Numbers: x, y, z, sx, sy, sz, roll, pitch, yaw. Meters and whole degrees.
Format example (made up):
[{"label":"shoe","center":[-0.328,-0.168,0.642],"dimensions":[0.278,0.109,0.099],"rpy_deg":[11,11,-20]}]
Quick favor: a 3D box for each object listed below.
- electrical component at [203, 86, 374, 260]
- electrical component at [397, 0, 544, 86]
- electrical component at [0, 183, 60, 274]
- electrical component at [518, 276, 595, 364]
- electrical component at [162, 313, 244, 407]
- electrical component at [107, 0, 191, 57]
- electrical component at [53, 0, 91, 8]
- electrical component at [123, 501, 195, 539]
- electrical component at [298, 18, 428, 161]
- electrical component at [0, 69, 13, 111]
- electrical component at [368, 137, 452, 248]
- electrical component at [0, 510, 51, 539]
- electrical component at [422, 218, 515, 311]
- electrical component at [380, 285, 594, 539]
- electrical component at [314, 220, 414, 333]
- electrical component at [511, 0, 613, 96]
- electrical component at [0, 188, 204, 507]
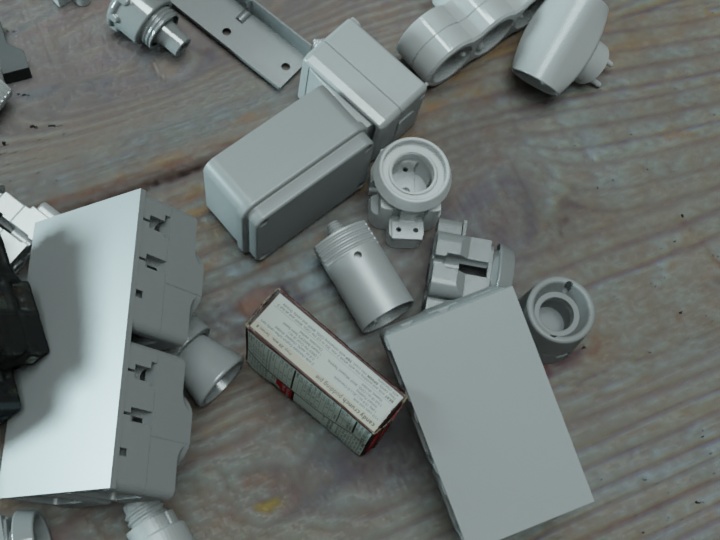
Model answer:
[{"label":"electrical component","center":[-0.050,-0.068,0.774],"dimensions":[0.113,0.078,0.057],"rpy_deg":[-37,76,-18]},{"label":"electrical component","center":[0.083,-0.212,0.856],"dimensions":[0.138,0.052,0.073],"rpy_deg":[-36,78,-17]},{"label":"electrical component","center":[-0.252,-0.031,0.752],"dimensions":[0.055,0.048,0.066],"rpy_deg":[38,70,-1]},{"label":"electrical component","center":[0.139,0.035,0.778],"dimensions":[0.055,0.047,0.055],"rpy_deg":[2,70,-7]},{"label":"electrical component","center":[-0.114,0.060,0.737],"dimensions":[0.055,0.045,0.045],"rpy_deg":[41,71,8]},{"label":"electrical component","center":[-0.158,-0.189,0.822],"dimensions":[0.062,0.048,0.048],"rpy_deg":[40,70,0]},{"label":"electrical component","center":[-0.233,-0.241,0.823],"dimensions":[0.048,0.055,0.066],"rpy_deg":[-40,80,-18]},{"label":"electrical component","center":[-0.132,0.173,0.697],"dimensions":[0.040,0.040,0.078],"rpy_deg":[-27,76,-16]},{"label":"electrical component","center":[-0.007,-0.137,0.813],"dimensions":[0.096,0.061,0.061],"rpy_deg":[43,71,8]},{"label":"electrical component","center":[-0.288,-0.117,0.778],"dimensions":[0.043,0.043,0.081],"rpy_deg":[29,69,3]},{"label":"electrical component","center":[0.036,-0.062,0.794],"dimensions":[0.058,0.057,0.078],"rpy_deg":[2,70,-7]},{"label":"electrical component","center":[-0.228,0.180,0.680],"dimensions":[0.055,0.048,0.066],"rpy_deg":[-14,73,-4]},{"label":"electrical component","center":[0.078,0.006,0.776],"dimensions":[0.057,0.058,0.078],"rpy_deg":[10,69,0]},{"label":"electrical component","center":[0.082,0.095,0.717],"dimensions":[0.089,0.062,0.150],"rpy_deg":[-21,92,-3]},{"label":"electrical component","center":[0.000,0.000,0.774],"dimensions":[0.043,0.043,0.081],"rpy_deg":[-27,76,-16]},{"label":"electrical component","center":[0.171,-0.173,0.854],"dimensions":[0.079,0.043,0.077],"rpy_deg":[28,94,-32]},{"label":"electrical component","center":[-0.164,0.054,0.694],"dimensions":[0.105,0.060,0.186],"rpy_deg":[-12,66,35]}]
